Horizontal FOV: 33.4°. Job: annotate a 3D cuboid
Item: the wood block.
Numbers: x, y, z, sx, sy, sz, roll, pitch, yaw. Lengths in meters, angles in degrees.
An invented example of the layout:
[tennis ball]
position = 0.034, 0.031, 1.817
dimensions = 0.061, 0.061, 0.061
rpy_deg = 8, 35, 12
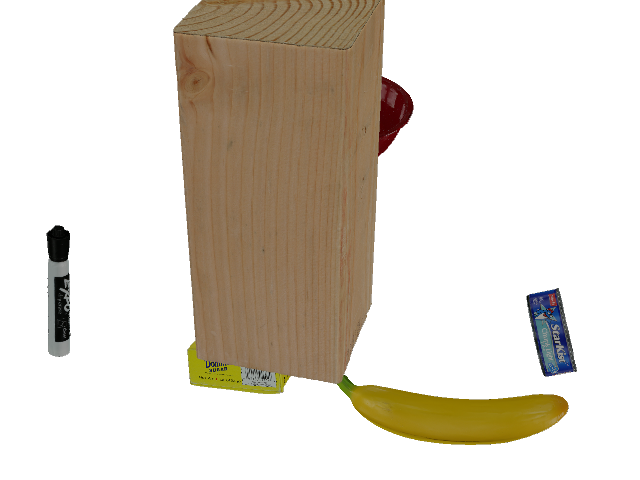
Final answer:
[wood block]
position = -0.019, -0.032, 0.598
dimensions = 0.091, 0.206, 0.090
rpy_deg = 9, 34, 13

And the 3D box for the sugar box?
[sugar box]
position = -0.056, 0.089, 1.061
dimensions = 0.093, 0.048, 0.176
rpy_deg = 4, 25, 15

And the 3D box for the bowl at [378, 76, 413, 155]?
[bowl]
position = 0.011, -0.115, 1.076
dimensions = 0.162, 0.055, 0.162
rpy_deg = 0, 35, 0

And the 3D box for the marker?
[marker]
position = -0.220, 0.043, 0.898
dimensions = 0.020, 0.121, 0.020
rpy_deg = 6, 27, -3

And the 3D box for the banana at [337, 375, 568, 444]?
[banana]
position = 0.112, 0.140, 0.882
dimensions = 0.198, 0.037, 0.069
rpy_deg = 8, 35, -1

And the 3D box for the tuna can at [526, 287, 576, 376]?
[tuna can]
position = 0.232, 0.092, 1.071
dimensions = 0.034, 0.086, 0.086
rpy_deg = -12, -3, 12
